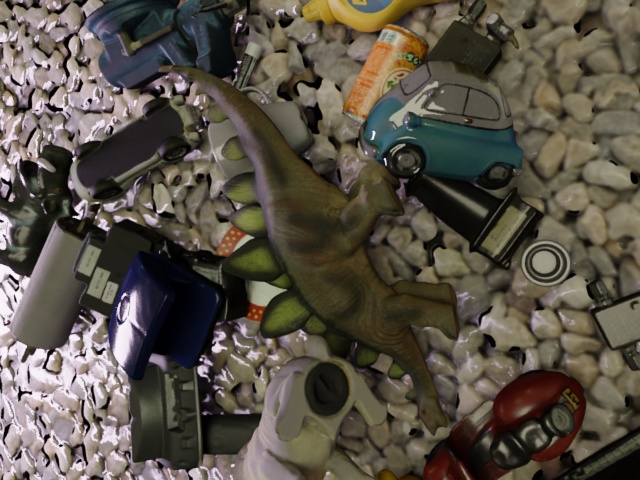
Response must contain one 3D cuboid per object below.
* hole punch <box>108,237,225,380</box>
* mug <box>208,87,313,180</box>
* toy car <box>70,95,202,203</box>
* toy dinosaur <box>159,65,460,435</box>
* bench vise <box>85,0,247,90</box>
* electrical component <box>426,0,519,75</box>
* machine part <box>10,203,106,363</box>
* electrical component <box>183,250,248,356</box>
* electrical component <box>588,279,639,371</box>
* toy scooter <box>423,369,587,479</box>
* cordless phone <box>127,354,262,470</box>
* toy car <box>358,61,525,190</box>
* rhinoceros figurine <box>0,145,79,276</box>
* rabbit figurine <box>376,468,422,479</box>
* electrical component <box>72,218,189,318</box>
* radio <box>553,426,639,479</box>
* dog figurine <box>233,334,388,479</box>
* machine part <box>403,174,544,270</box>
[{"bbox_3d":[-0.186,0.080,0.594,0.116,0.092,0.142,28,104,24],"label":"hole punch"},{"bbox_3d":[-0.068,-0.128,0.630,0.107,0.080,0.109,-18,77,9],"label":"mug"},{"bbox_3d":[-0.241,-0.116,0.701,0.202,0.056,0.073,-26,82,16],"label":"toy car"},{"bbox_3d":[-0.001,-0.002,0.558,0.199,0.105,0.471,-28,91,15],"label":"toy dinosaur"},{"bbox_3d":[-0.204,-0.296,0.644,0.224,0.129,0.240,-13,104,38],"label":"bench vise"},{"bbox_3d":[0.157,-0.193,0.560,0.078,0.045,0.102,46,104,13],"label":"electrical component"},{"bbox_3d":[-0.351,0.058,0.728,0.079,0.079,0.243,30,99,18],"label":"machine part"},{"bbox_3d":[-0.126,0.074,0.639,0.075,0.047,0.119,4,94,24],"label":"electrical component"},{"bbox_3d":[0.302,0.075,0.517,0.063,0.021,0.094,-28,80,18],"label":"electrical component"},{"bbox_3d":[0.170,0.194,0.505,0.184,0.135,0.075,-40,76,14],"label":"toy scooter"},{"bbox_3d":[-0.131,0.202,0.656,0.184,0.088,0.146,-4,88,9],"label":"cordless phone"},{"bbox_3d":[0.122,-0.115,0.513,0.162,0.109,0.102,10,123,1],"label":"toy car"},{"bbox_3d":[-0.396,-0.042,0.747,0.112,0.073,0.190,22,97,20],"label":"rhinoceros figurine"},{"bbox_3d":[0.068,0.315,0.522,0.122,0.173,0.162,31,105,21],"label":"rabbit figurine"},{"bbox_3d":[-0.236,0.040,0.675,0.134,0.058,0.115,27,96,-5],"label":"electrical component"},{"bbox_3d":[0.283,0.224,0.464,0.229,0.131,0.073,-39,77,16],"label":"radio"},{"bbox_3d":[-0.036,0.192,0.558,0.191,0.121,0.172,-21,57,55],"label":"dog figurine"},{"bbox_3d":[0.155,-0.035,0.565,0.139,0.039,0.084,33,109,16],"label":"machine part"}]
